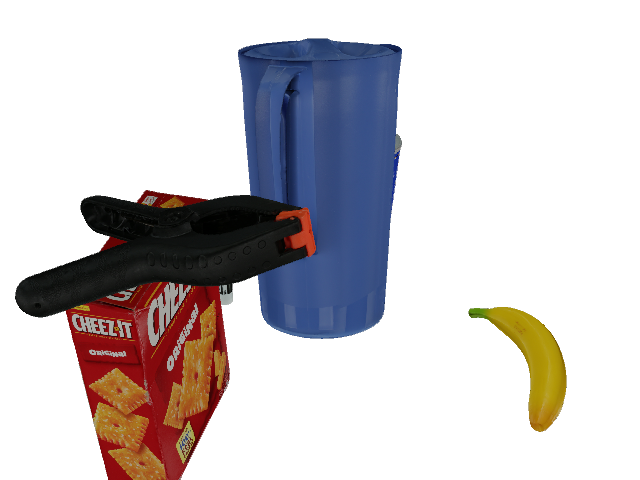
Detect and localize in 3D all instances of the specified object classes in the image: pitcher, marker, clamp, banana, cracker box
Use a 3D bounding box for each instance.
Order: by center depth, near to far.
[{"bbox_3d":[-0.092,0.007,0.627,0.172,0.039,0.120,-3,35,22],"label":"clamp"},{"bbox_3d":[-0.004,-0.043,0.888,0.149,0.243,0.145,-8,18,-23],"label":"pitcher"},{"bbox_3d":[-0.142,0.090,0.941,0.072,0.214,0.164,7,37,14],"label":"cracker box"},{"bbox_3d":[0.223,0.127,1.135,0.069,0.037,0.198,-26,34,2],"label":"banana"},{"bbox_3d":[-0.111,0.020,1.212,0.020,0.121,0.020,0,33,0],"label":"marker"}]

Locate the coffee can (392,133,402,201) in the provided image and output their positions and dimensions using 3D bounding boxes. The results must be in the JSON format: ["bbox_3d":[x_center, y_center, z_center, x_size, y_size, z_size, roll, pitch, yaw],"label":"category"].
[{"bbox_3d":[0.042,-0.064,1.326,0.103,0.140,0.103,5,28,-3],"label":"coffee can"}]
